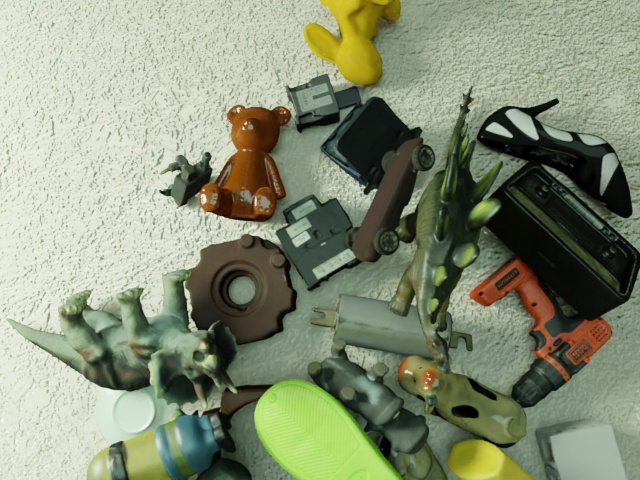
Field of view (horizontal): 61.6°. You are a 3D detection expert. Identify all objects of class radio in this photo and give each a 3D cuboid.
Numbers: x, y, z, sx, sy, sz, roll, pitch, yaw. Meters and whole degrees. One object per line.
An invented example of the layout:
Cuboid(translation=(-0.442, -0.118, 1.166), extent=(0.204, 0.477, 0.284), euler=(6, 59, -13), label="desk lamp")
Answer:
Cuboid(translation=(0.356, -0.006, 0.796), extent=(0.230, 0.073, 0.131), euler=(46, 50, 8), label="radio")

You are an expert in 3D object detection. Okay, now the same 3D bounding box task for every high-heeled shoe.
Cuboid(translation=(0.364, -0.115, 0.841), extent=(0.145, 0.086, 0.249), euler=(-29, 76, 0), label="high-heeled shoe")

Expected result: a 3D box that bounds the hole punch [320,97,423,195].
Cuboid(translation=(0.076, -0.154, 0.862), extent=(0.115, 0.092, 0.142), euler=(43, 80, -21), label="hole punch")

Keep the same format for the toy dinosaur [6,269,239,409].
Cuboid(translation=(-0.280, 0.160, 0.786), extent=(0.405, 0.131, 0.192), euler=(-12, 96, 26), label="toy dinosaur")

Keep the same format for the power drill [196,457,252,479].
Cuboid(translation=(-0.119, 0.418, 0.685), extent=(0.207, 0.086, 0.232), euler=(26, 82, 14), label="power drill")

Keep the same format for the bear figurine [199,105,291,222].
Cuboid(translation=(-0.107, -0.128, 0.836), extent=(0.120, 0.132, 0.195), euler=(7, 86, 3), label="bear figurine")

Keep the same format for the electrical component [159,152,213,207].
Cuboid(translation=(-0.214, -0.097, 0.851), extent=(0.045, 0.102, 0.078), euler=(42, 59, 4), label="electrical component")

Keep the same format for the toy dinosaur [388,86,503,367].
Cuboid(translation=(0.186, -0.039, 0.773), extent=(0.105, 0.198, 0.471), euler=(17, 49, -6), label="toy dinosaur")

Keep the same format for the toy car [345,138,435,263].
Cuboid(translation=(0.106, -0.058, 0.785), extent=(0.053, 0.089, 0.202), euler=(32, 74, -23), label="toy car")

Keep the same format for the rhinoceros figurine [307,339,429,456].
Cuboid(translation=(0.063, 0.220, 0.741), extent=(0.073, 0.111, 0.191), euler=(-36, 45, -28), label="rhinoceros figurine")

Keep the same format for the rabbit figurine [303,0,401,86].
Cuboid(translation=(0.055, -0.338, 0.875), extent=(0.162, 0.122, 0.173), euler=(-5, 99, 4), label="rabbit figurine")

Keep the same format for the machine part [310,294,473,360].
Cuboid(translation=(0.107, 0.130, 0.807), extent=(0.243, 0.079, 0.079), euler=(8, 81, 4), label="machine part")

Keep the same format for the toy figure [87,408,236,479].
Cuboid(translation=(-0.202, 0.273, 0.682), extent=(0.180, 0.082, 0.089), euler=(-26, 112, -5), label="toy figure")

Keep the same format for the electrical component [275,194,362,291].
Cuboid(translation=(-0.002, -0.003, 0.843), extent=(0.115, 0.058, 0.134), euler=(-28, 80, -5), label="electrical component")

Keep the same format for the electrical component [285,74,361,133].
Cuboid(translation=(0.009, -0.229, 0.888), extent=(0.119, 0.047, 0.075), euler=(-13, 81, 1), label="electrical component")

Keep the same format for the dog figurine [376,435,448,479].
Cuboid(translation=(0.170, 0.358, 0.765), extent=(0.190, 0.121, 0.172), euler=(16, 84, -10), label="dog figurine")

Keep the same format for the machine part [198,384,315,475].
Cuboid(translation=(-0.069, 0.312, 0.777), extent=(0.201, 0.087, 0.201), euler=(-2, 82, 2), label="machine part")

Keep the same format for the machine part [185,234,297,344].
Cuboid(translation=(-0.122, 0.078, 0.834), extent=(0.179, 0.056, 0.179), euler=(0, 81, 3), label="machine part")

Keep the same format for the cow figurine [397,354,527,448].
Cuboid(translation=(0.198, 0.226, 0.758), extent=(0.195, 0.127, 0.085), euler=(28, 75, 3), label="cow figurine")
